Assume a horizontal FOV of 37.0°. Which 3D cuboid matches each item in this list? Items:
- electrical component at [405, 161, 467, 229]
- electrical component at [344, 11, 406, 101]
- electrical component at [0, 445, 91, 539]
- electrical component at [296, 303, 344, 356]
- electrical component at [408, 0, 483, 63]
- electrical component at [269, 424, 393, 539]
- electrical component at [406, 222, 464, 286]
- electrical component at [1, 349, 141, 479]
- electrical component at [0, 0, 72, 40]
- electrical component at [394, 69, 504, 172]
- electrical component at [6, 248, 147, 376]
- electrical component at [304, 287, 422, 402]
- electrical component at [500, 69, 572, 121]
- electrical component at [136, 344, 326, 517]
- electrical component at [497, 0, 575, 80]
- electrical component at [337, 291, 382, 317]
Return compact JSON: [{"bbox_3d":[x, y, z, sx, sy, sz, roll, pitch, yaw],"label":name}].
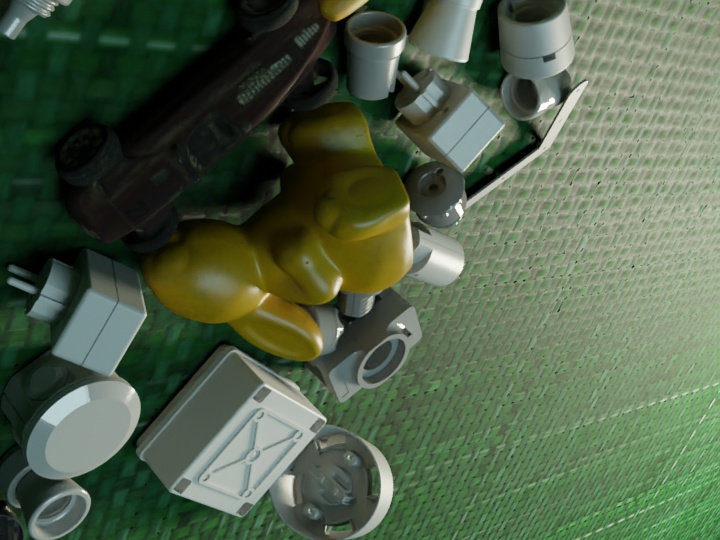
[{"bbox_3d":[0.064,-0.053,0.849,0.048,0.048,0.062,-45,152,-5],"label":"electrical component"},{"bbox_3d":[0.009,-0.141,0.709,0.040,0.040,0.046,-28,145,-27],"label":"electrical component"},{"bbox_3d":[-0.215,0.148,0.726,0.045,0.055,0.045,-29,141,-27],"label":"electrical component"},{"bbox_3d":[-0.046,0.044,0.821,0.062,0.043,0.043,7,117,-49],"label":"electrical component"},{"bbox_3d":[0.064,-0.179,0.731,0.044,0.044,0.065,-2,120,-46],"label":"electrical component"},{"bbox_3d":[-0.023,0.187,0.941,0.099,0.099,0.064,-51,152,4],"label":"electrical component"},{"bbox_3d":[0.045,-0.015,0.864,0.081,0.043,0.043,19,108,-53],"label":"electrical component"},{"bbox_3d":[-0.190,0.093,0.705,0.080,0.051,0.080,-29,141,-27],"label":"electrical component"},{"bbox_3d":[-0.158,-0.141,0.530,0.061,0.035,0.035,-51,145,7],"label":"electrical component"},{"bbox_3d":[0.051,-0.116,0.762,0.077,0.066,0.047,42,90,-26],"label":"electrical component"},{"bbox_3d":[-0.175,0.017,0.644,0.077,0.065,0.047,27,103,-25],"label":"electrical component"},{"bbox_3d":[0.002,0.058,0.876,0.089,0.056,0.050,-38,144,-15],"label":"electrical component"},{"bbox_3d":[0.140,-0.142,0.851,0.046,0.040,0.040,-23,138,-40],"label":"electrical component"},{"bbox_3d":[-0.098,0.126,0.832,0.108,0.056,0.109,-49,145,0],"label":"electrical component"},{"bbox_3d":[0.129,-0.176,0.793,0.055,0.055,0.047,-37,140,-16],"label":"electrical component"},{"bbox_3d":[0.000,0.000,0.829,0.043,0.043,0.081,-23,137,-33],"label":"electrical component"}]
